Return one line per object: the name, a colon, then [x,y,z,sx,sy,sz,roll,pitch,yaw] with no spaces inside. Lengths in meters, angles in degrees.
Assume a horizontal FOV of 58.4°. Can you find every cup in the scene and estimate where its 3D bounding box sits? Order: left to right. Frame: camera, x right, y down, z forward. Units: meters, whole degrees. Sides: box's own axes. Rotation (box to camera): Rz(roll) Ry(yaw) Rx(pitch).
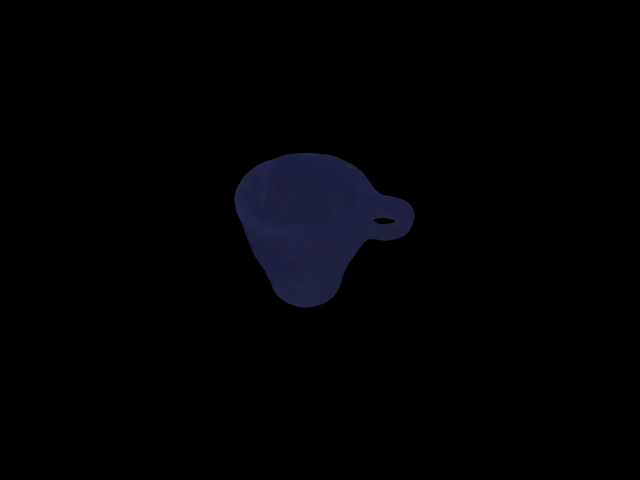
cup: [0.004,0.001,0.400,0.117,0.095,0.091,6,43,7]
